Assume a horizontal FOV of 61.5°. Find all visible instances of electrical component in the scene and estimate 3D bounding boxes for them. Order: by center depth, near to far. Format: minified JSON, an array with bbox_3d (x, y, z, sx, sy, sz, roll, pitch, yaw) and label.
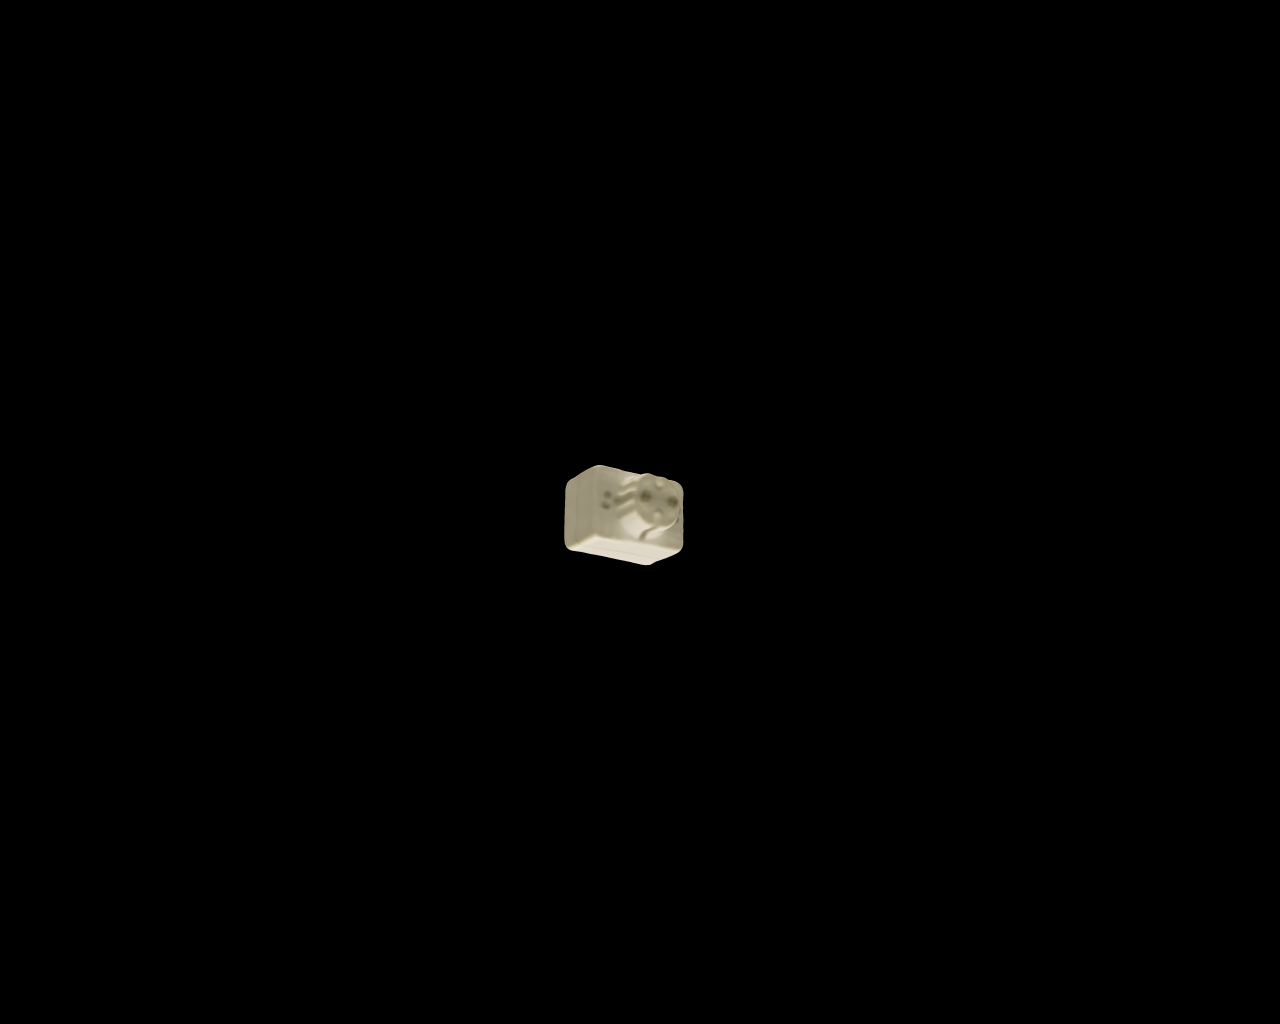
[{"bbox_3d":[0.001,-0.003,0.650,0.066,0.047,0.076,12,-23,-31],"label":"electrical component"}]
